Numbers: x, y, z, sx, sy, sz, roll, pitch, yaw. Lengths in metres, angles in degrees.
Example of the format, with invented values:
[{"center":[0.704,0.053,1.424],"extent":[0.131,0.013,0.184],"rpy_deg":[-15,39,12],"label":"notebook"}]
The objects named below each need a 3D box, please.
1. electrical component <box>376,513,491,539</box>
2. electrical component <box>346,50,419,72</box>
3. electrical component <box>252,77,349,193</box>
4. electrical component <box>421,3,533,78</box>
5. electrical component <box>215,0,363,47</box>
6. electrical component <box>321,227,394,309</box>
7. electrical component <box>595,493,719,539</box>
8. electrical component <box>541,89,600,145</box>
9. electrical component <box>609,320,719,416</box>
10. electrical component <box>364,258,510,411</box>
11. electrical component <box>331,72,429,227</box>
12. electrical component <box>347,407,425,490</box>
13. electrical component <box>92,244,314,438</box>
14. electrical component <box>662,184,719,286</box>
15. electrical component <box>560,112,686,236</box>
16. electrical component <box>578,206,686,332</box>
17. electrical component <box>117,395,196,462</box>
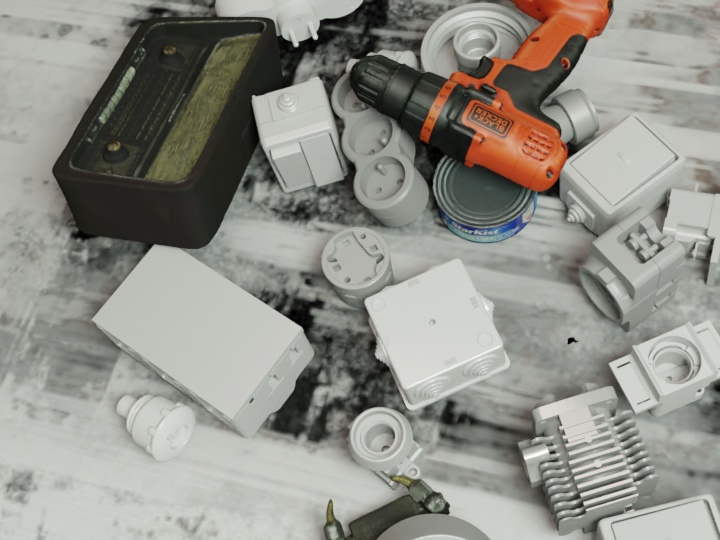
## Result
[{"center":[0.052,0.225,0.728],"extent":[0.108,0.060,0.108],"rpy_deg":[0,88,-1],"label":"electrical component"},{"center":[0.018,-0.175,0.958],"extent":[0.062,0.048,0.048],"rpy_deg":[15,68,24],"label":"electrical component"},{"center":[-0.050,-0.113,0.911],"extent":[0.062,0.096,0.061],"rpy_deg":[-16,63,3],"label":"electrical component"},{"center":[0.104,-0.182,0.935],"extent":[0.108,0.060,0.108],"rpy_deg":[-4,64,9],"label":"electrical component"},{"center":[-0.060,-0.237,0.997],"extent":[0.138,0.052,0.073],"rpy_deg":[-20,63,0],"label":"electrical component"},{"center":[0.000,0.000,0.875],"extent":[0.055,0.047,0.055],"rpy_deg":[-4,64,9],"label":"electrical component"},{"center":[0.203,0.197,0.735],"extent":[0.096,0.061,0.061],"rpy_deg":[-15,63,3],"label":"electrical component"},{"center":[0.167,-0.122,0.904],"extent":[0.055,0.045,0.045],"rpy_deg":[-27,63,-3],"label":"electrical component"},{"center":[0.228,0.075,0.787],"extent":[0.081,0.063,0.042],"rpy_deg":[-22,62,-1],"label":"electrical component"},{"center":[0.059,0.049,0.840],"extent":[0.100,0.048,0.099],"rpy_deg":[-24,63,-1],"label":"electrical component"},{"center":[0.022,-0.097,0.904],"extent":[0.052,0.074,0.138],"rpy_deg":[-22,62,15],"label":"electrical component"},{"center":[0.017,0.131,0.805],"extent":[0.066,0.055,0.048],"rpy_deg":[37,76,24],"label":"electrical component"},{"center":[-0.123,0.055,0.864],"extent":[0.150,0.061,0.089],"rpy_deg":[31,74,22],"label":"electrical component"},{"center":[0.270,-0.034,0.845],"extent":[0.064,0.042,0.081],"rpy_deg":[10,66,19],"label":"electrical component"},{"center":[0.205,-0.072,0.863],"extent":[0.096,0.061,0.061],"rpy_deg":[-36,64,-7],"label":"electrical component"},{"center":[0.203,0.004,0.812],"extent":[0.056,0.089,0.050],"rpy_deg":[-36,64,-7],"label":"electrical component"},{"center":[-0.165,0.119,0.852],"extent":[0.062,0.048,0.048],"rpy_deg":[24,71,27],"label":"electrical component"}]
